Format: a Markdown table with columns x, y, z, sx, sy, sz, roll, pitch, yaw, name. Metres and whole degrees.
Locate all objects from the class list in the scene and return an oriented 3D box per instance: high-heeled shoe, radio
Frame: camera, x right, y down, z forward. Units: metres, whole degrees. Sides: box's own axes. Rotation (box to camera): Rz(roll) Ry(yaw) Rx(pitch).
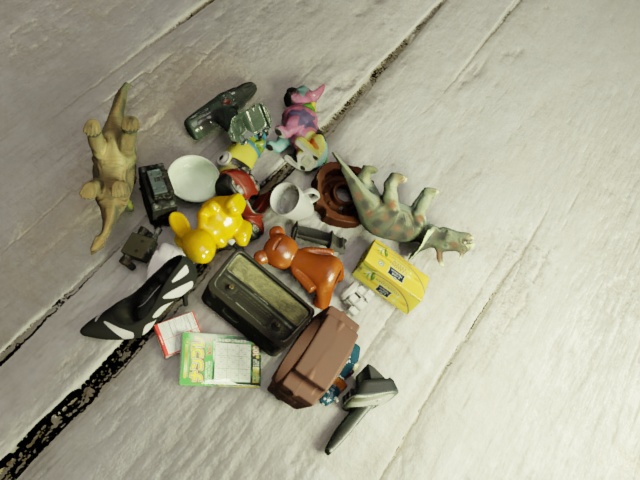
| x | y | z | sx | sy | sz | roll | pitch | yaw | name |
| --- | --- | --- | --- | --- | --- | --- | --- | --- | --- |
| -0.367 | 0.115 | 1.084 | 0.249 | 0.145 | 0.086 | -18 | 46 | -21 | high-heeled shoe |
| -0.140 | 0.141 | 1.188 | 0.229 | 0.073 | 0.131 | 39 | 52 | 2 | radio |

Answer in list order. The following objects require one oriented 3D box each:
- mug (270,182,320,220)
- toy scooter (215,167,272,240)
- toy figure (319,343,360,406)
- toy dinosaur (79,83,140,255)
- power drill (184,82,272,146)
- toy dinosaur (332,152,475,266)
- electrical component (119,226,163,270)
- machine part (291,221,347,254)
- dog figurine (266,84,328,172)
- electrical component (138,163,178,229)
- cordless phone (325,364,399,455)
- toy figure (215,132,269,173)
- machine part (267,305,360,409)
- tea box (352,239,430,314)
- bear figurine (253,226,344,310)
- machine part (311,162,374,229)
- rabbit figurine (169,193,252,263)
| x | y | z | sx | sy | sz | roll | pitch | yaw | name |
| --- | --- | --- | --- | --- | --- | --- | --- | --- | --- |
| -0.050 | -0.093 | 1.294 | 0.110 | 0.107 | 0.081 | -27 | 70 | 17 | mug |
| -0.165 | -0.102 | 1.270 | 0.135 | 0.075 | 0.183 | -50 | 125 | -40 | toy scooter |
| 0.042 | 0.299 | 1.200 | 0.057 | 0.064 | 0.154 | 47 | 61 | -39 | toy figure |
| -0.445 | -0.183 | 1.162 | 0.105 | 0.198 | 0.471 | 7 | 67 | -14 | toy dinosaur |
| -0.205 | -0.313 | 1.310 | 0.232 | 0.085 | 0.208 | -36 | 46 | -20 | power drill |
| 0.177 | -0.061 | 1.314 | 0.405 | 0.131 | 0.192 | 19 | 89 | -15 | toy dinosaur |
| -0.392 | 0.016 | 1.171 | 0.078 | 0.045 | 0.102 | 11 | 64 | 17 | electrical component |
| -0.003 | -0.004 | 1.309 | 0.139 | 0.039 | 0.084 | 17 | 31 | -2 | machine part |
| -0.031 | -0.304 | 1.397 | 0.191 | 0.108 | 0.219 | 33 | 60 | -2 | dog figurine |
| -0.361 | -0.102 | 1.193 | 0.058 | 0.134 | 0.115 | -18 | 73 | -24 | electrical component |
| 0.074 | 0.365 | 1.132 | 0.089 | 0.146 | 0.184 | 39 | 61 | 10 | cordless phone |
| -0.186 | -0.214 | 1.324 | 0.089 | 0.082 | 0.180 | 34 | 60 | 0 | toy figure |
| -0.012 | 0.248 | 1.123 | 0.087 | 0.201 | 0.201 | 35 | 62 | -4 | machine part |
| 0.173 | 0.088 | 1.306 | 0.169 | 0.068 | 0.098 | 36 | 39 | -3 | tea box |
| -0.048 | 0.061 | 1.253 | 0.196 | 0.131 | 0.120 | 20 | 61 | 11 | bear figurine |
| 0.058 | -0.113 | 1.374 | 0.179 | 0.056 | 0.179 | 6 | 68 | -16 | machine part |
| -0.248 | -0.021 | 1.162 | 0.163 | 0.121 | 0.173 | 10 | 43 | 12 | rabbit figurine |
